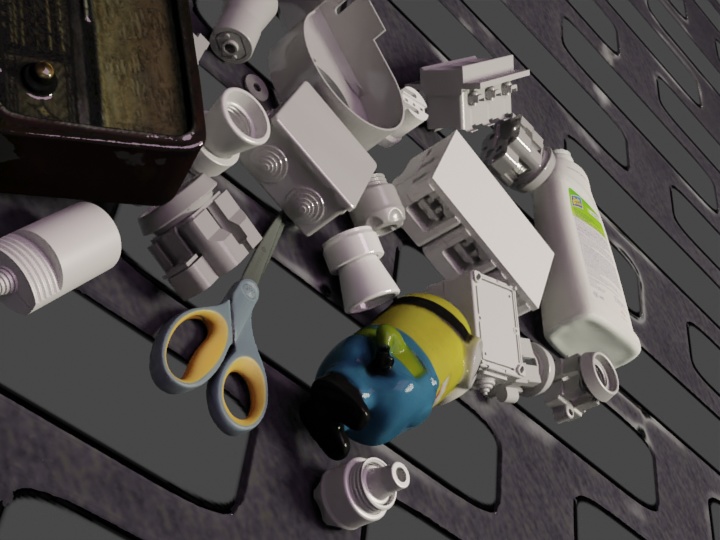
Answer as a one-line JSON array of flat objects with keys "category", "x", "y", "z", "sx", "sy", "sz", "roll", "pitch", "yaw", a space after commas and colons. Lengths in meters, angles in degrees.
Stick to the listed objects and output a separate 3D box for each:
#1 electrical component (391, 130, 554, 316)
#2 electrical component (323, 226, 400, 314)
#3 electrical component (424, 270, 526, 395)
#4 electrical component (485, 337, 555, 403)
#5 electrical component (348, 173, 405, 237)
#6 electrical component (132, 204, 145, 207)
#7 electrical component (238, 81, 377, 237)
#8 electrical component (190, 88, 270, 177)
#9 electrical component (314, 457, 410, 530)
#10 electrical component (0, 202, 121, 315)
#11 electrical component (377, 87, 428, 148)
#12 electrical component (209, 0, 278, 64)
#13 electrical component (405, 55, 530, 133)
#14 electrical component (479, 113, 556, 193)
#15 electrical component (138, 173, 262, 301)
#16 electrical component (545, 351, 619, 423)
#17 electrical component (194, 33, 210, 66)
[{"category": "electrical component", "x": 0.096, "y": -0.033, "z": 0.948, "sx": 0.150, "sy": 0.062, "sz": 0.089, "roll": 49, "pitch": 36, "yaw": -16}, {"category": "electrical component", "x": 0.000, "y": 0.000, "z": 0.816, "sx": 0.045, "sy": 0.045, "sz": 0.055, "roll": -5, "pitch": 69, "yaw": -53}, {"category": "electrical component", "x": 0.091, "y": 0.058, "z": 0.883, "sx": 0.062, "sy": 0.061, "sz": 0.096, "roll": 20, "pitch": 59, "yaw": -43}, {"category": "electrical component", "x": 0.135, "y": 0.084, "z": 0.928, "sx": 0.055, "sy": 0.048, "sz": 0.066, "roll": 11, "pitch": 57, "yaw": -40}, {"category": "electrical component", "x": 0.008, "y": -0.059, "z": 0.871, "sx": 0.043, "sy": 0.043, "sz": 0.062, "roll": -5, "pitch": 68, "yaw": -53}, {"category": "electrical component", "x": -0.146, "y": -0.078, "z": 0.689, "sx": 0.040, "sy": 0.040, "sz": 0.078, "roll": 12, "pitch": 56, "yaw": -48}, {"category": "electrical component", "x": -0.040, "y": -0.083, "z": 0.811, "sx": 0.099, "sy": 0.048, "sz": 0.099, "roll": 49, "pitch": 27, "yaw": -13}, {"category": "electrical component", "x": -0.097, "y": -0.095, "z": 0.751, "sx": 0.045, "sy": 0.055, "sz": 0.045, "roll": 31, "pitch": 44, "yaw": -36}, {"category": "electrical component", "x": 0.004, "y": 0.143, "z": 0.702, "sx": 0.043, "sy": 0.062, "sz": 0.043, "roll": 31, "pitch": 44, "yaw": -36}, {"category": "electrical component", "x": -0.175, "y": -0.005, "z": 0.596, "sx": 0.043, "sy": 0.043, "sz": 0.081, "roll": 58, "pitch": 34, "yaw": -4}, {"category": "electrical component", "x": 0.032, "y": -0.136, "z": 0.955, "sx": 0.040, "sy": 0.046, "sz": 0.040, "roll": 31, "pitch": 44, "yaw": -36}, {"category": "electrical component", "x": -0.093, "y": -0.193, "z": 0.841, "sx": 0.044, "sy": 0.044, "sz": 0.065, "roll": 40, "pitch": 44, "yaw": -27}, {"category": "electrical component", "x": 0.108, "y": -0.174, "z": 1.057, "sx": 0.121, "sy": 0.079, "sz": 0.063, "roll": -27, "pitch": 117, "yaw": -56}, {"category": "electrical component", "x": 0.162, "y": -0.116, "z": 1.097, "sx": 0.057, "sy": 0.058, "sz": 0.078, "roll": 41, "pitch": 38, "yaw": -21}, {"category": "electrical component", "x": -0.105, "y": -0.025, "z": 0.689, "sx": 0.057, "sy": 0.058, "sz": 0.078, "roll": 55, "pitch": 34, "yaw": -13}, {"category": "electrical component", "x": 0.204, "y": 0.104, "z": 0.992, "sx": 0.048, "sy": 0.055, "sz": 0.066, "roll": 38, "pitch": 40, "yaw": -29}, {"category": "electrical component", "x": -0.143, "y": -0.161, "z": 0.754, "sx": 0.064, "sy": 0.042, "sz": 0.081, "roll": 46, "pitch": 37, "yaw": -26}]
